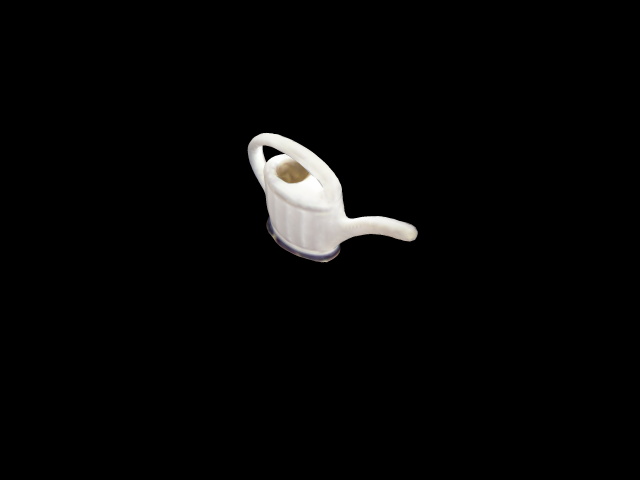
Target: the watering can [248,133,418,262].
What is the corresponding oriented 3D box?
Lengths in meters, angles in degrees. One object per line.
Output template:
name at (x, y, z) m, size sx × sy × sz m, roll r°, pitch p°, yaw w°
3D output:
watering can at (0.003, -0.043, 0.850) m, size 0.351 × 0.219 × 0.105 m, roll 37°, pitch 60°, yaw 26°
